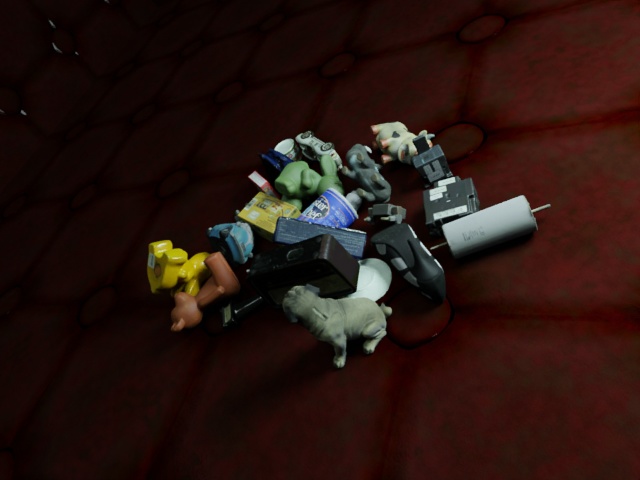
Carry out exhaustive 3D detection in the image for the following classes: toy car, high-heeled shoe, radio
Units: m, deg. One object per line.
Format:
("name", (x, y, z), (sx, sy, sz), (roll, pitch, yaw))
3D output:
("toy car", (-0.003, -0.249, 1.518), (0.056, 0.073, 0.202), (-38, 40, -9))
("toy car", (-0.225, 0.001, 1.420), (0.103, 0.109, 0.162), (-30, 22, -30))
("high-heeled shoe", (0.187, 0.048, 1.137), (0.086, 0.145, 0.249), (-31, 11, -5))
("radio", (-0.040, 0.073, 1.173), (0.230, 0.131, 0.073), (-17, 42, 30))

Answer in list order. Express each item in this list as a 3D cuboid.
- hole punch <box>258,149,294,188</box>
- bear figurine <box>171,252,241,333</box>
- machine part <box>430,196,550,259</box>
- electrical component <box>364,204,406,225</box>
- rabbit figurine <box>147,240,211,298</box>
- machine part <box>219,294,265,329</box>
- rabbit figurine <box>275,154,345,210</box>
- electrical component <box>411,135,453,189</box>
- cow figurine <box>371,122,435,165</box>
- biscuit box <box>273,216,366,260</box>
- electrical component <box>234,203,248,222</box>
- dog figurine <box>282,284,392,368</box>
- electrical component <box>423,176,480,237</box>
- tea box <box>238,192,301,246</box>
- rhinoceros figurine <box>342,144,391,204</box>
("hole punch", (-0.101, -0.203, 1.516), (0.092, 0.115, 0.142), (-33, 40, -10))
("bear figurine", (-0.298, 0.131, 1.319), (0.196, 0.132, 0.120), (-31, 3, -2))
("machine part", (0.336, -0.024, 1.072), (0.243, 0.079, 0.079), (-20, 43, 15))
("electrical component", (0.150, -0.056, 1.230), (0.102, 0.078, 0.045), (2, 79, 44))
("rabbit figurine", (-0.347, 0.082, 1.389), (0.122, 0.173, 0.162), (10, 102, 41))
("machine part", (-0.178, 0.156, 1.277), (0.139, 0.039, 0.084), (-32, 32, 6))
("rabbit figurine", (-0.007, -0.140, 1.413), (0.170, 0.121, 0.159), (17, 54, 23))
("electrical component", (0.255, -0.186, 1.250), (0.075, 0.119, 0.048), (-23, 42, 10))
("cow figurine", (0.211, -0.241, 1.355), (0.127, 0.085, 0.195), (-17, 32, -2))
("biscuit box", (-0.002, -0.004, 1.202), (0.203, 0.059, 0.062), (12, 83, -4))
("electrical component", (-0.208, -0.067, 1.521), (0.063, 0.021, 0.094), (-36, 40, -1))
("dog figurine", (0.036, 0.135, 1.036), (0.172, 0.190, 0.121), (-39, 41, -6))
("electrical component", (0.287, -0.077, 1.172), (0.115, 0.058, 0.134), (-12, 45, 22))
("tea box", (-0.127, -0.055, 1.420), (0.098, 0.068, 0.170), (-48, 43, -14))
("rhinoceros figurine", (0.119, -0.171, 1.339), (0.073, 0.112, 0.190), (-50, 48, 28))
